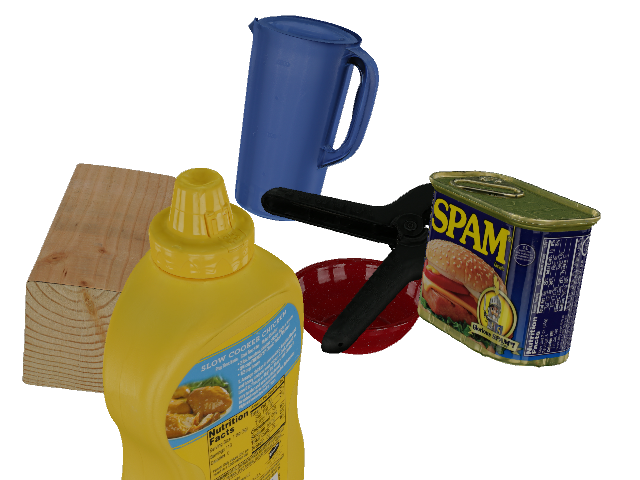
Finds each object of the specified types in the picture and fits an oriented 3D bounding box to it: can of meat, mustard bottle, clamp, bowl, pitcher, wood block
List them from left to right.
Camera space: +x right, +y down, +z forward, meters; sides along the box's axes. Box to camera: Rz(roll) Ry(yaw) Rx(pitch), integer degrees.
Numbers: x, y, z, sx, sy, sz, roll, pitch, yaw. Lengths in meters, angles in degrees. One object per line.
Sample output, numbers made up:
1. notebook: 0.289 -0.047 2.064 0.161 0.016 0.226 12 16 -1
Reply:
1. wood block: -0.172 0.024 0.860 0.090 0.091 0.206 8 27 -6
2. mustard bottle: -0.047 0.057 0.451 0.058 0.192 0.096 27 41 33
3. pitcher: -0.027 -0.148 1.321 0.144 0.243 0.149 5 23 -16
4. bowl: 0.040 0.079 1.186 0.162 0.055 0.162 1 27 0
5. clamp: 0.069 0.008 0.853 0.210 0.164 0.036 -9 -38 -9
6. can of meat: 0.100 0.014 0.592 0.057 0.084 0.102 -4 19 -29
